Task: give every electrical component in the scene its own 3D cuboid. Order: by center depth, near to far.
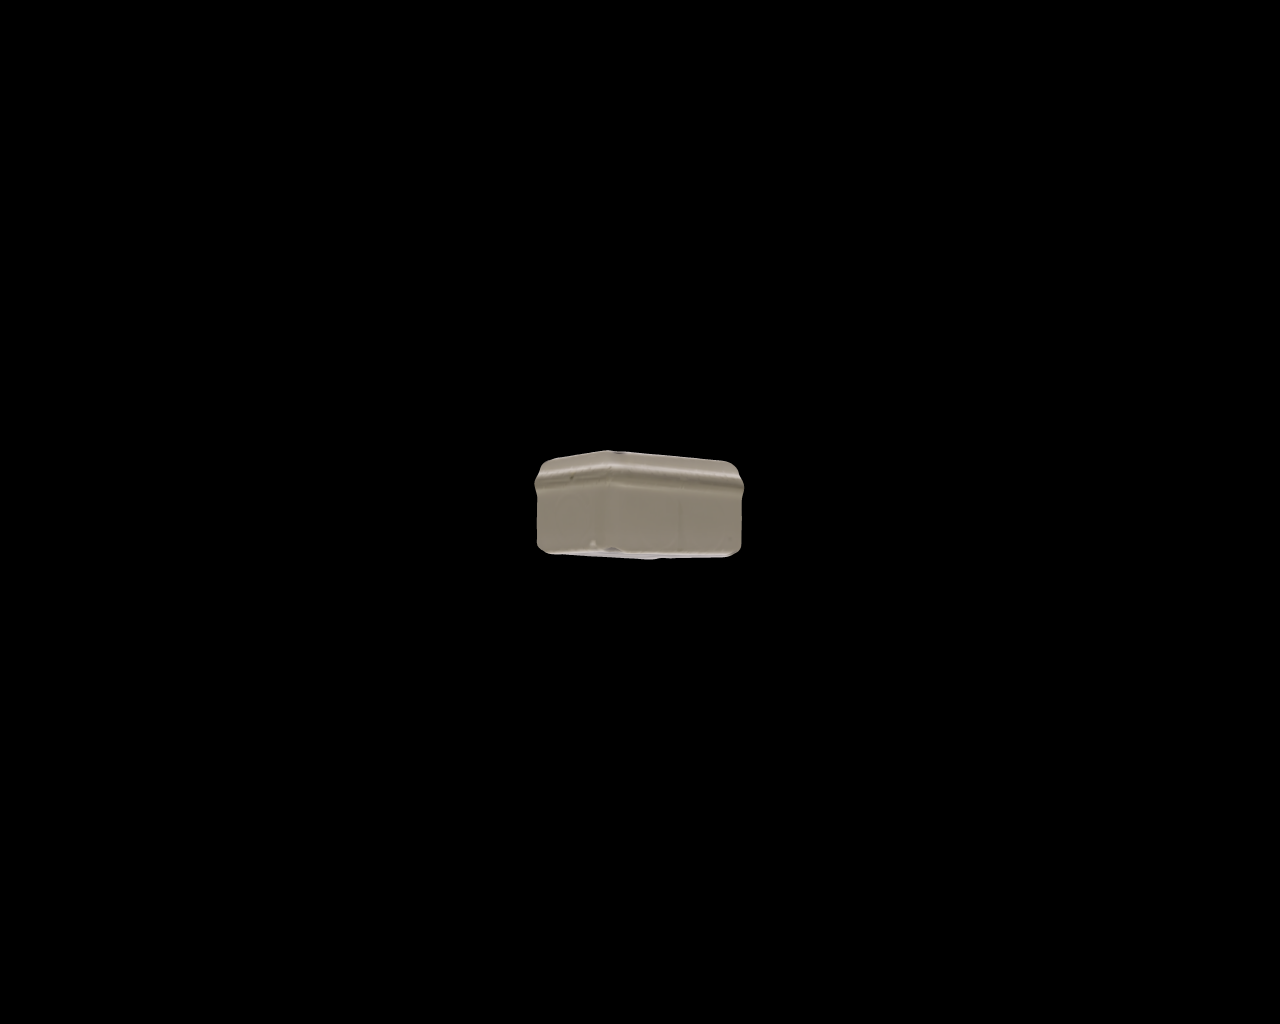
[{"bbox_3d":[0.001,-0.003,0.650,0.113,0.057,0.078,4,-6,-43],"label":"electrical component"}]
